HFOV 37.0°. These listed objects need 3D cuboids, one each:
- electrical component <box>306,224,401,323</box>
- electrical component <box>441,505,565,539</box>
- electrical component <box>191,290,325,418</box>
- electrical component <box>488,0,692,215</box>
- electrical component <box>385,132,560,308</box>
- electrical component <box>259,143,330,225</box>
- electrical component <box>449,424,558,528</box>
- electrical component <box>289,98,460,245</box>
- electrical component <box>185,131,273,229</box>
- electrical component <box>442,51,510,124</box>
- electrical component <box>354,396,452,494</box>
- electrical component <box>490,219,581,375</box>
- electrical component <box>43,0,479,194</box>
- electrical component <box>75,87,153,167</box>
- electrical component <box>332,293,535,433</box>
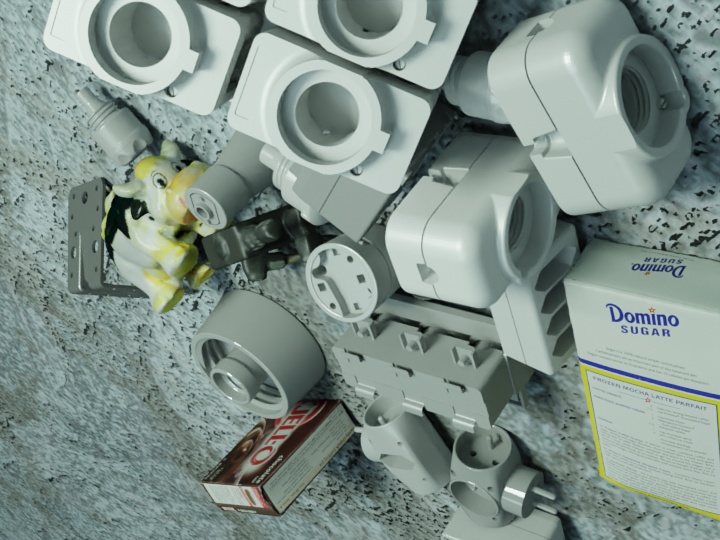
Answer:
[{"bbox_3d":[0.000,0.000,0.706,0.055,0.047,0.055,15,120,28],"label":"electrical component"},{"bbox_3d":[0.123,0.219,0.849,0.096,0.061,0.061,14,140,34],"label":"electrical component"},{"bbox_3d":[-0.090,0.076,0.889,0.108,0.060,0.108,26,145,20],"label":"electrical component"},{"bbox_3d":[0.113,-0.076,0.507,0.059,0.053,0.095,-6,126,49],"label":"electrical component"},{"bbox_3d":[0.066,-0.028,0.574,0.059,0.095,0.053,12,139,36],"label":"electrical component"},{"bbox_3d":[-0.036,-0.061,0.684,0.062,0.048,0.048,34,148,22],"label":"electrical component"},{"bbox_3d":[0.111,0.162,0.807,0.079,0.044,0.077,18,142,30],"label":"electrical component"},{"bbox_3d":[0.006,-0.072,0.611,0.061,0.061,0.096,38,148,2],"label":"electrical component"},{"bbox_3d":[-0.085,-0.058,0.715,0.044,0.065,0.044,26,145,20],"label":"electrical component"},{"bbox_3d":[0.060,-0.096,0.554,0.061,0.035,0.035,18,142,35],"label":"electrical component"},{"bbox_3d":[0.028,0.136,0.860,0.079,0.043,0.077,-5,127,47],"label":"electrical component"},{"bbox_3d":[0.091,0.007,0.638,0.076,0.047,0.083,24,146,43],"label":"electrical component"},{"bbox_3d":[-0.047,-0.123,0.520,0.186,0.060,0.105,23,111,1],"label":"electrical component"},{"bbox_3d":[-0.182,-0.107,0.782,0.061,0.035,0.035,48,147,-9],"label":"electrical component"},{"bbox_3d":[0.047,0.060,0.730,0.121,0.063,0.078,14,140,34],"label":"electrical component"}]
